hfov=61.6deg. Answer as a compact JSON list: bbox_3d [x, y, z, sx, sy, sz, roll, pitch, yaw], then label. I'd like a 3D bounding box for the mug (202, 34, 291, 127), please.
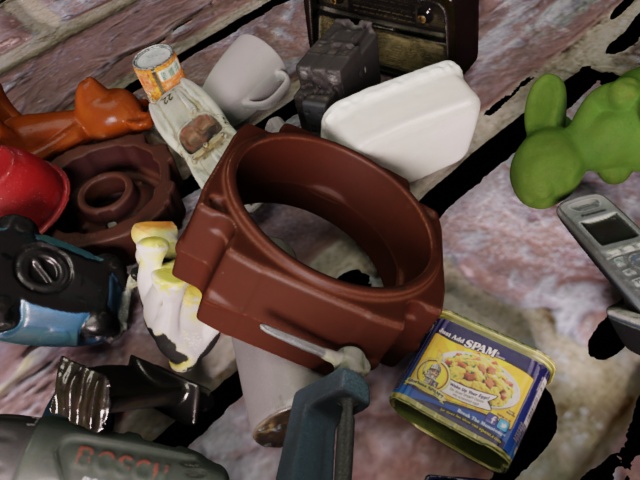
[{"bbox_3d":[-0.096,-0.195,0.698,0.110,0.080,0.107,32,76,25],"label":"mug"}]

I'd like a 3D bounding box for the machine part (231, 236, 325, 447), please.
[{"bbox_3d":[-0.038,0.082,0.462,0.079,0.079,0.243,-19,52,-4],"label":"machine part"}]

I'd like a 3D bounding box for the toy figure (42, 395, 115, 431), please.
[{"bbox_3d":[-0.206,0.185,0.425,0.058,0.064,0.154,22,56,-19],"label":"toy figure"}]

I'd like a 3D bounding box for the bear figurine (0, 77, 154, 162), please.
[{"bbox_3d":[-0.321,-0.158,0.678,0.196,0.131,0.120,-26,37,-1],"label":"bear figurine"}]

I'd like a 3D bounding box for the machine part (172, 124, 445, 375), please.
[{"bbox_3d":[-0.001,-0.001,0.445,0.201,0.087,0.201,24,39,-8],"label":"machine part"}]

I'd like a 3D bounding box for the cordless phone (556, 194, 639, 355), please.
[{"bbox_3d":[0.295,0.020,0.443,0.147,0.088,0.184,-16,47,-1],"label":"cordless phone"}]

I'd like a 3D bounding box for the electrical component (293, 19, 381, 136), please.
[{"bbox_3d":[0.023,-0.173,0.627,0.058,0.114,0.134,13,56,26],"label":"electrical component"}]

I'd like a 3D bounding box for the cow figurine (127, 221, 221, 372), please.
[{"bbox_3d":[-0.137,0.044,0.501,0.068,0.098,0.168,-1,22,-29],"label":"cow figurine"}]

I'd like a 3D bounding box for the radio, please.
[{"bbox_3d":[0.088,-0.290,0.697,0.230,0.131,0.073,24,59,27],"label":"radio"}]

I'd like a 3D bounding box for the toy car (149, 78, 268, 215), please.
[{"bbox_3d":[-0.124,-0.106,0.616,0.073,0.056,0.202,-40,66,-1],"label":"toy car"}]

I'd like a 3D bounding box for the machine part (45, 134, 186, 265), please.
[{"bbox_3d":[-0.240,-0.044,0.616,0.179,0.056,0.179,-5,52,6],"label":"machine part"}]

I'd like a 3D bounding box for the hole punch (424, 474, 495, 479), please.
[{"bbox_3d":[0.118,0.209,0.336,0.142,0.092,0.115,1,80,8],"label":"hole punch"}]

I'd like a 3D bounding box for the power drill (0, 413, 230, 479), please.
[{"bbox_3d":[-0.177,0.219,0.339,0.232,0.086,0.207,11,52,-20],"label":"power drill"}]

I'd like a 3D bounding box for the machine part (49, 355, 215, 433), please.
[{"bbox_3d":[-0.142,0.117,0.421,0.084,0.138,0.039,25,88,25],"label":"machine part"}]

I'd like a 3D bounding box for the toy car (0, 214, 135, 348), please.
[{"bbox_3d":[-0.267,0.054,0.507,0.103,0.161,0.109,-36,47,35],"label":"toy car"}]

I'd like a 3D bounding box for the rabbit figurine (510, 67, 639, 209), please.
[{"bbox_3d":[0.262,-0.102,0.528,0.170,0.121,0.159,-26,46,10],"label":"rabbit figurine"}]

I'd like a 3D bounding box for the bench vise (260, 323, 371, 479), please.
[{"bbox_3d":[-0.007,0.170,0.295,0.223,0.128,0.241,-40,27,35],"label":"bench vise"}]
